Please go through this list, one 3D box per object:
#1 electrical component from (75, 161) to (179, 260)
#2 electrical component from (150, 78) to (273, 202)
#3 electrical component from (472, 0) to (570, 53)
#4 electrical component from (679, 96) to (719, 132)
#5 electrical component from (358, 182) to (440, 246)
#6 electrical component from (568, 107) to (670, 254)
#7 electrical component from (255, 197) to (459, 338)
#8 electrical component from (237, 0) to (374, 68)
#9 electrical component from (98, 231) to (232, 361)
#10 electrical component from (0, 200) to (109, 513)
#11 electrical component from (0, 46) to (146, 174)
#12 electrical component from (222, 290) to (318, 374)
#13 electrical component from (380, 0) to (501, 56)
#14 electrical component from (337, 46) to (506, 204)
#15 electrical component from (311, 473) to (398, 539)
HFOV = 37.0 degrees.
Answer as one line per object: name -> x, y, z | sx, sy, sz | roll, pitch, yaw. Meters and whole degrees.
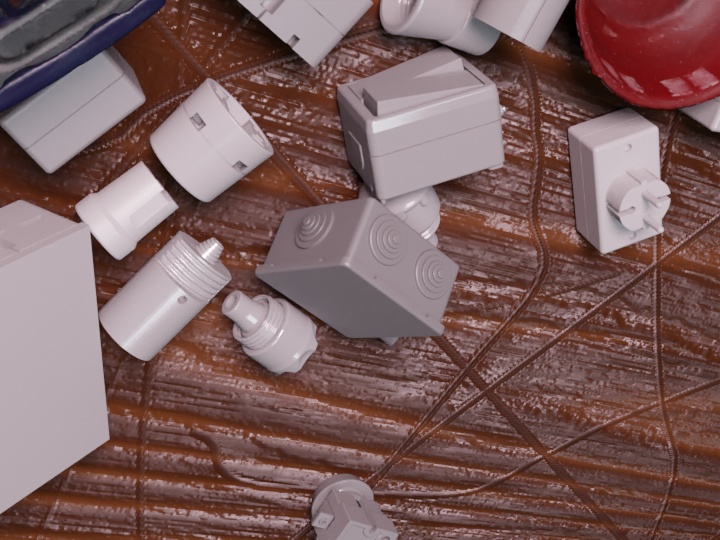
electrical component -> -0.133, -0.035, 0.617 | 0.046, 0.040, 0.040 | -39, 126, -4
electrical component -> -0.084, -0.071, 0.605 | 0.047, 0.055, 0.055 | -39, 125, 9
electrical component -> 0.099, -0.165, 0.584 | 0.043, 0.043, 0.081 | 20, 106, -30
electrical component -> 0.265, -0.130, 0.710 | 0.083, 0.047, 0.075 | 4, 118, -24
electrical component -> 0.031, -0.036, 0.677 | 0.048, 0.048, 0.062 | -33, 133, 0
electrical component -> 0.177, -0.050, 0.705 | 0.047, 0.075, 0.083 | -20, 125, -9
electrical component -> 0.000, 0.000, 0.656 | 0.100, 0.100, 0.048 | 36, 64, -34
electrical component -> -0.041, -0.161, 0.569 | 0.055, 0.050, 0.089 | -46, 124, 10
electrical component -> -0.114, 0.011, 0.649 | 0.081, 0.043, 0.043 | -44, 125, 7
electrical component -> -0.201, 0.047, 0.608 | 0.089, 0.062, 0.150 | -34, 136, -46
electrical component -> -0.163, -0.104, 0.558 | 0.066, 0.047, 0.076 | -37, 125, 2
electrical component -> -0.060, 0.036, 0.685 | 0.043, 0.043, 0.062 | -45, 123, 9
electrical component -> 0.050, -0.148, 0.619 | 0.065, 0.044, 0.044 | 12, 114, -32
electrical component -> 0.041, -0.091, 0.636 | 0.096, 0.061, 0.061 | -18, 124, -11
electrical component -> -0.008, 0.182, 0.785 | 0.066, 0.055, 0.048 | 24, 109, -31
